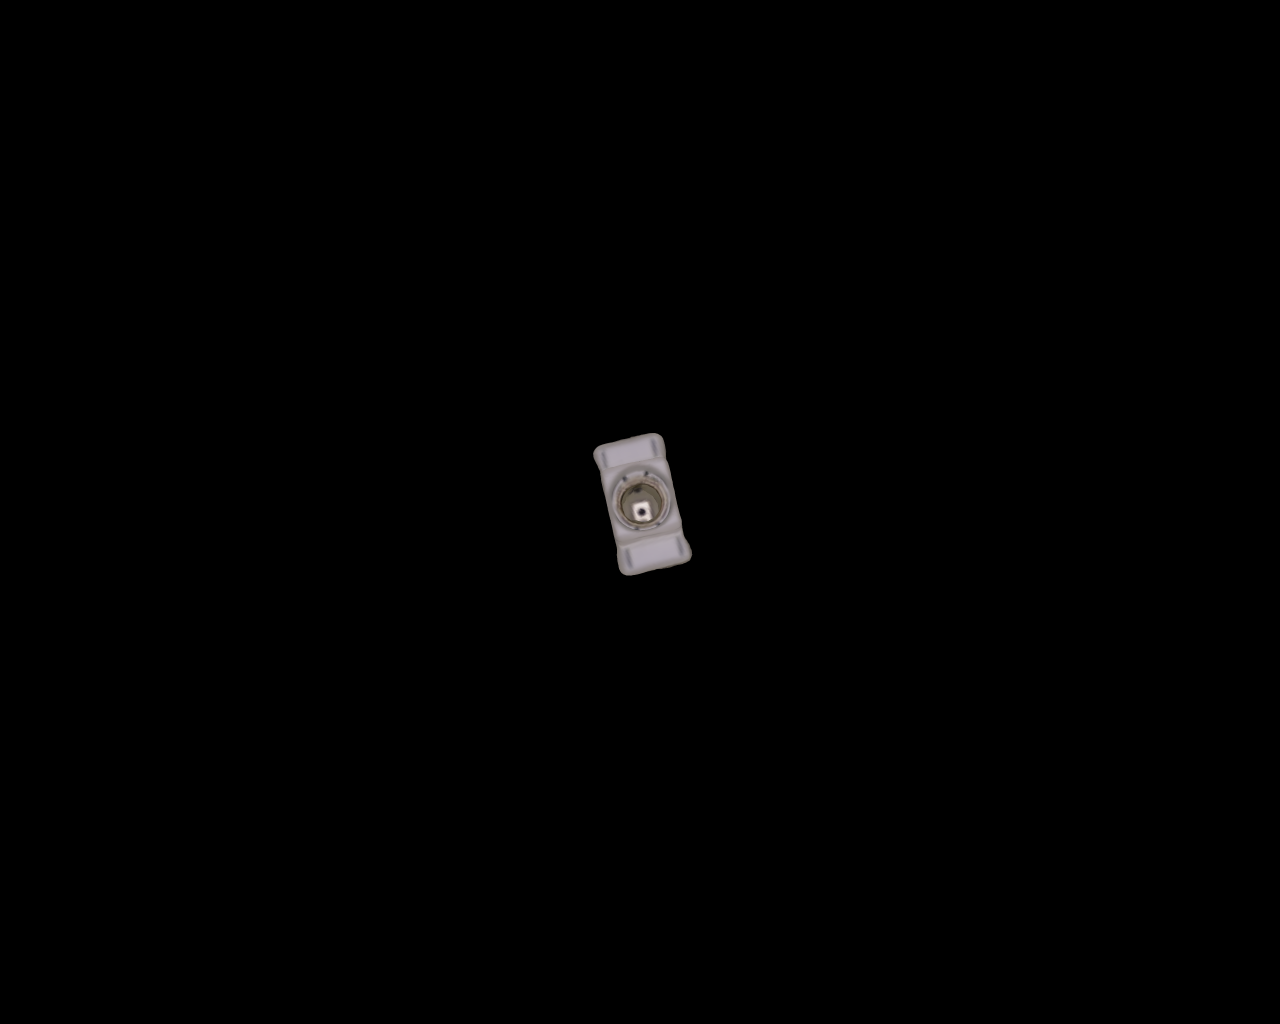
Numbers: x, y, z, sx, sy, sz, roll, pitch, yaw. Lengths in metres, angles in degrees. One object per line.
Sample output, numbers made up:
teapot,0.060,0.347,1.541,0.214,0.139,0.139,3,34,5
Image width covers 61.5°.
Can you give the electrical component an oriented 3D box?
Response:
electrical component,0.001,-0.003,0.650,0.042,0.081,0.063,-11,-11,-2
